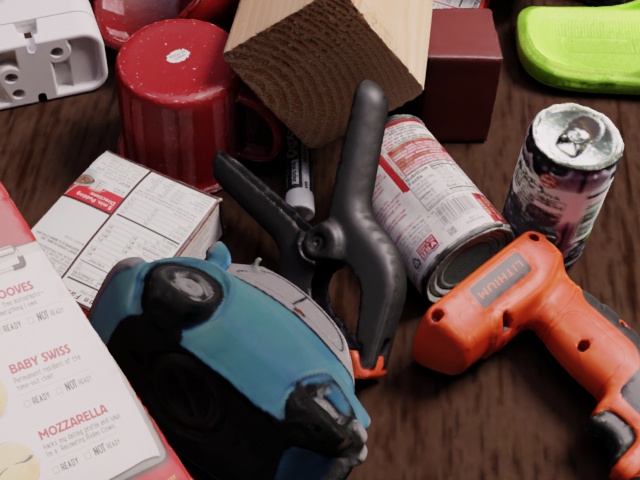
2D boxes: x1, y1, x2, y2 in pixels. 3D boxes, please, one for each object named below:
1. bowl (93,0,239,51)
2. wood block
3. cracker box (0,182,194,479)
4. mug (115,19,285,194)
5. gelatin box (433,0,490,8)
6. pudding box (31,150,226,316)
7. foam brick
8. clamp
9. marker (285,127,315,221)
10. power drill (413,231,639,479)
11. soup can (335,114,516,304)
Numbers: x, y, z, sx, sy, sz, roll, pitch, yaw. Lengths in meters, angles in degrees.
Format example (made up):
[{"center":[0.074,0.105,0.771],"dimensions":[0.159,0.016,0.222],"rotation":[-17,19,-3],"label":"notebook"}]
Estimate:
[{"center":[-0.092,-0.197,0.766],"dimensions":[0.162,0.055,0.162],"rotation":[-22,56,36],"label":"bowl"},{"center":[0.015,-0.170,0.699],"dimensions":[0.091,0.090,0.206],"rotation":[-25,36,31],"label":"wood block"},{"center":[-0.186,0.076,0.497],"dimensions":[0.163,0.072,0.214],"rotation":[-31,85,-38],"label":"cracker box"},{"center":[-0.078,-0.084,0.689],"dimensions":[0.117,0.081,0.093],"rotation":[20,53,13],"label":"mug"},{"center":[0.077,-0.171,0.800],"dimensions":[0.089,0.030,0.073],"rotation":[19,53,8],"label":"gelatin box"},{"center":[-0.123,0.006,0.644],"dimensions":[0.090,0.039,0.113],"rotation":[24,56,15],"label":"pudding box"},{"center":[0.090,-0.112,0.723],"dimensions":[0.051,0.078,0.053],"rotation":[-1,51,-2],"label":"foam brick"},{"center":[-0.004,0.001,0.628],"dimensions":[0.120,0.039,0.171],"rotation":[-15,75,32],"label":"clamp"},{"center":[-0.014,-0.063,0.716],"dimensions":[0.020,0.020,0.121],"rotation":[0,52,-3],"label":"marker"},{"center":[0.142,0.093,0.578],"dimensions":[0.184,0.057,0.188],"rotation":[-35,63,-31],"label":"power drill"},{"center":[0.064,-0.019,0.654],"dimensions":[0.068,0.068,0.102],"rotation":[-23,56,-20],"label":"soup can"}]
